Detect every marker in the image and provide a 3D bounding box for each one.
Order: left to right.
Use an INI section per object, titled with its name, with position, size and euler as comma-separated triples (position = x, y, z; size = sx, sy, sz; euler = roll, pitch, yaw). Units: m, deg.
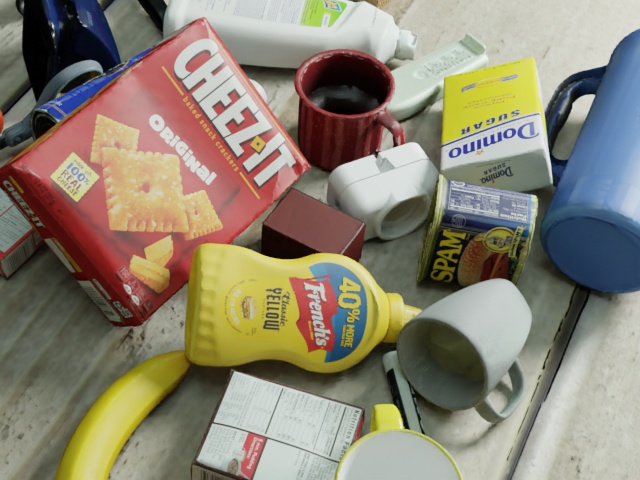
[marker]
position = 0.071, 0.142, 0.837
size = 0.020, 0.020, 0.121
euler = -6, 52, -9

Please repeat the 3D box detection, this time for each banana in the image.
[banana]
position = -0.155, 0.159, 0.801
size = 0.069, 0.037, 0.197
euler = 21, 52, -8

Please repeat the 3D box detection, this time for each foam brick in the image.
[foam brick]
position = -0.006, 0.001, 0.924
size = 0.078, 0.053, 0.051
euler = 27, 54, 17

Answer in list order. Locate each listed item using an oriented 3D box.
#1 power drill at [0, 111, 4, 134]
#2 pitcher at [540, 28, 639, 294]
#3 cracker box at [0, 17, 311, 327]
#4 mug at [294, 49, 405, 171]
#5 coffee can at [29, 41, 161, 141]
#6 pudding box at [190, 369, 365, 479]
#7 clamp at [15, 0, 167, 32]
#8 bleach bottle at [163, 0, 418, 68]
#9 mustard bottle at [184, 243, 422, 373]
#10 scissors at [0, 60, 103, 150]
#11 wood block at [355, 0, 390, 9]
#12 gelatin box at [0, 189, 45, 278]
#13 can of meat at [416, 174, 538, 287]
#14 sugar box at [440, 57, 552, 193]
[power drill]
position = -0.418, -0.122, 0.996
size = 0.184, 0.057, 0.188
euler = -30, 62, -29
[pitcher]
position = 0.279, -0.073, 0.964
size = 0.145, 0.149, 0.242
euler = 38, 58, -8
[cracker box]
position = -0.133, -0.057, 0.885
size = 0.213, 0.072, 0.164
euler = -44, 109, -26
[mug]
position = 0.030, -0.113, 1.000
size = 0.117, 0.081, 0.093
euler = 31, 56, 20
[coffee can]
position = -0.175, -0.104, 0.967
size = 0.140, 0.103, 0.103
euler = -35, 61, -27
[pudding box]
position = -0.030, 0.156, 0.808
size = 0.113, 0.039, 0.090
euler = 17, 51, 7
[clamp]
position = -0.216, -0.301, 1.165
size = 0.164, 0.036, 0.210
euler = 13, 51, 6
[bleach bottle]
position = -0.027, -0.213, 1.091
size = 0.251, 0.068, 0.102
euler = 10, 51, 2
[mustard bottle]
position = -0.009, 0.058, 0.857
size = 0.191, 0.058, 0.096
euler = 5, 85, -14
[scissors]
position = -0.273, -0.110, 0.977
size = 0.201, 0.096, 0.016
euler = -26, 69, -26
[wood block]
position = 0.006, -0.350, 1.185
size = 0.206, 0.090, 0.090
euler = 30, 56, 19
[gelatin box]
position = -0.273, -0.018, 0.938
size = 0.073, 0.030, 0.089
euler = 29, 55, 20
[can of meat]
position = 0.132, -0.002, 0.905
size = 0.084, 0.102, 0.057
euler = 10, 51, 2
[sugar box]
position = 0.160, -0.104, 0.984
size = 0.093, 0.048, 0.176
euler = -12, 31, 15
